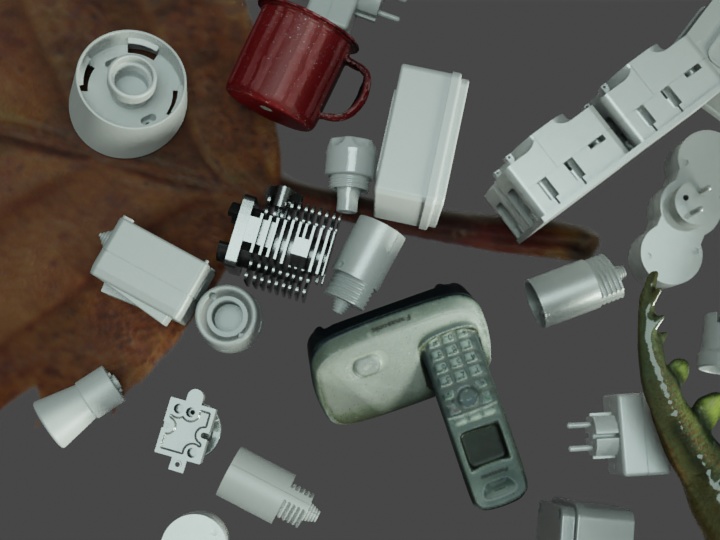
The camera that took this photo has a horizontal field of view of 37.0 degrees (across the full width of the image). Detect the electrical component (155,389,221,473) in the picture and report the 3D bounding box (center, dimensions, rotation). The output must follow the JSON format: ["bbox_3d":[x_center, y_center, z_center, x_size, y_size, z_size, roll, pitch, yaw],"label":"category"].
[{"bbox_3d":[-0.137,0.128,0.864,0.048,0.055,0.066,16,82,0],"label":"electrical component"}]

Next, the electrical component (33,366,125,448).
[{"bbox_3d":[-0.225,0.108,0.871,0.065,0.044,0.044,-33,85,-11],"label":"electrical component"}]

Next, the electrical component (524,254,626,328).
[{"bbox_3d":[0.184,0.015,0.898,0.081,0.043,0.043,-20,84,-5],"label":"electrical component"}]

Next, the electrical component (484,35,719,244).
[{"bbox_3d":[0.195,-0.108,0.884,0.186,0.105,0.060,-36,85,-6],"label":"electrical component"}]

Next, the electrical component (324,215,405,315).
[{"bbox_3d":[0.000,0.000,0.893,0.043,0.043,0.081,28,82,2],"label":"electrical component"}]

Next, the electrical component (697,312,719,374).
[{"bbox_3d":[0.304,0.062,0.900,0.040,0.040,0.046,9,76,-1],"label":"electrical component"}]

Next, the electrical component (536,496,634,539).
[{"bbox_3d":[0.174,0.240,0.851,0.057,0.078,0.113,6,82,-4],"label":"electrical component"}]

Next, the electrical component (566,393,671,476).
[{"bbox_3d":[0.208,0.135,0.881,0.077,0.047,0.065,-3,82,-3],"label":"electrical component"}]

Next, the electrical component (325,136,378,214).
[{"bbox_3d":[-0.009,-0.079,0.903,0.043,0.043,0.062,5,83,-2],"label":"electrical component"}]

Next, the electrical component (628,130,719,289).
[{"bbox_3d":[0.275,-0.053,0.896,0.052,0.073,0.138,24,82,1],"label":"electrical component"}]

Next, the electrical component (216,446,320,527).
[{"bbox_3d":[-0.070,0.180,0.866,0.081,0.043,0.043,27,82,2],"label":"electrical component"}]

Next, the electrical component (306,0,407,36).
[{"bbox_3d":[0.002,-0.235,0.923,0.076,0.047,0.083,20,82,1],"label":"electrical component"}]

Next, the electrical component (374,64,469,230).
[{"bbox_3d":[0.047,-0.097,0.876,0.056,0.108,0.108,12,82,2],"label":"electrical component"}]

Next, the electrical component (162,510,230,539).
[{"bbox_3d":[-0.125,0.260,0.837,0.052,0.073,0.138,-7,83,-3],"label":"electrical component"}]

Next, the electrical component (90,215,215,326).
[{"bbox_3d":[-0.175,0.002,0.876,0.096,0.061,0.061,28,82,2],"label":"electrical component"}]

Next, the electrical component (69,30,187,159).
[{"bbox_3d":[-0.195,-0.149,0.907,0.099,0.064,0.099,4,73,-13],"label":"electrical component"}]

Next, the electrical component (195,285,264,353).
[{"bbox_3d":[-0.108,0.039,0.881,0.055,0.047,0.055,0,82,-2],"label":"electrical component"}]

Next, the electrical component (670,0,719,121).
[{"bbox_3d":[0.324,-0.172,0.922,0.113,0.057,0.078,38,82,3],"label":"electrical component"}]
